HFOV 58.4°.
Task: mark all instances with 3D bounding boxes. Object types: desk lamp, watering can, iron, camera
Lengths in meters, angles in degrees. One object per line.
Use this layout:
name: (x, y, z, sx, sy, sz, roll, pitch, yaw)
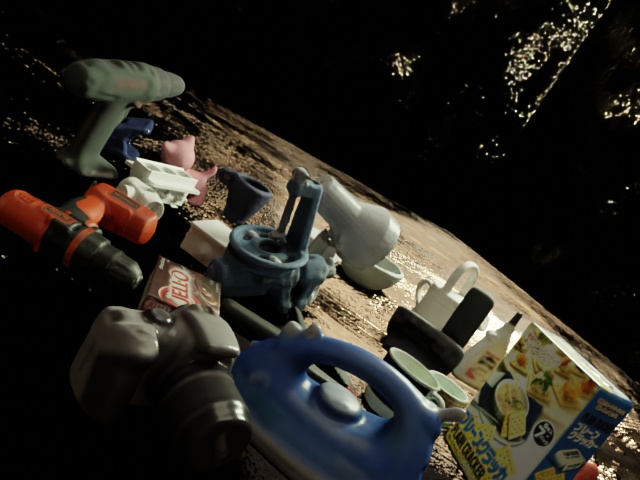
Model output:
desk lamp: (0.009, 0.004, 1.005, 0.204, 0.213, 0.117, 25, 14, -30)
watering can: (0.276, 0.134, 1.201, 0.172, 0.194, 0.101, 37, 13, 19)
iron: (0.013, 0.162, 0.585, 0.258, 0.141, 0.119, 34, 13, 7)
camera: (-0.121, 0.123, 0.501, 0.144, 0.100, 0.136, 21, 17, -43)

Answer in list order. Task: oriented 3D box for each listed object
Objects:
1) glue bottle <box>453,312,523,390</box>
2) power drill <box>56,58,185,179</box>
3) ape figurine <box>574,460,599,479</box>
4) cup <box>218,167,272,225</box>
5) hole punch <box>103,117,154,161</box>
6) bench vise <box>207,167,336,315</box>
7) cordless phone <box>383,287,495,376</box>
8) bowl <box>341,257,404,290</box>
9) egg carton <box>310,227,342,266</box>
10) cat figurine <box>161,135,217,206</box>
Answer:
glue bottle: (0.335, 0.209, 1.109, 0.078, 0.173, 0.037, 29, 13, -15)
power drill: (-0.345, -0.210, 0.966, 0.075, 0.208, 0.230, 36, 13, 17)
ape figurine: (0.362, 0.352, 0.824, 0.076, 0.092, 0.078, 36, 13, 13)
cup: (-0.170, -0.087, 1.181, 0.118, 0.095, 0.091, 31, 13, -7)
hole punch: (-0.393, -0.216, 1.143, 0.101, 0.091, 0.108, 27, 14, -23)
bench vise: (-0.048, -0.002, 0.873, 0.121, 0.219, 0.208, 39, 14, 27)
cordless phone: (0.214, 0.145, 1.031, 0.147, 0.185, 0.094, 35, 13, 13)
bowl: (0.106, 0.066, 1.319, 0.167, 0.074, 0.167, 31, 13, -7)
egg carton: (-0.016, 0.022, 1.203, 0.107, 0.069, 0.151, 36, 13, 15)
cat figurine: (-0.263, -0.144, 1.123, 0.128, 0.117, 0.067, 25, 15, -32)
